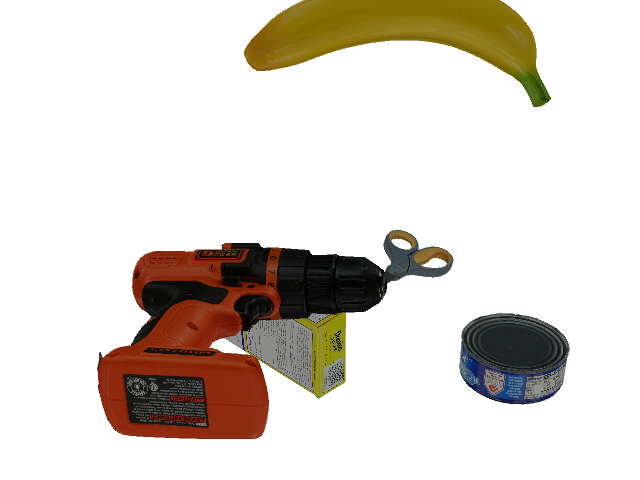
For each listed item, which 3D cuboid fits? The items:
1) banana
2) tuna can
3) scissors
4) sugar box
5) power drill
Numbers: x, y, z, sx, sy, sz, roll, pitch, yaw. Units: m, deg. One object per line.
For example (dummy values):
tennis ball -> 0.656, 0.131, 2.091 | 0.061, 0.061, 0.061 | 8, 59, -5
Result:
banana -> 0.053, -0.129, 0.659 | 0.197, 0.069, 0.037 | 5, -18, -10
tuna can -> 0.156, 0.095, 0.863 | 0.086, 0.034, 0.086 | 1, 28, -1
scissors -> 0.078, 0.026, 1.261 | 0.201, 0.016, 0.096 | -10, 40, -44
sugar box -> -0.050, 0.082, 1.105 | 0.048, 0.093, 0.176 | -26, 41, -35
power drill -> -0.054, 0.059, 0.707 | 0.184, 0.057, 0.187 | -1, 22, 10
